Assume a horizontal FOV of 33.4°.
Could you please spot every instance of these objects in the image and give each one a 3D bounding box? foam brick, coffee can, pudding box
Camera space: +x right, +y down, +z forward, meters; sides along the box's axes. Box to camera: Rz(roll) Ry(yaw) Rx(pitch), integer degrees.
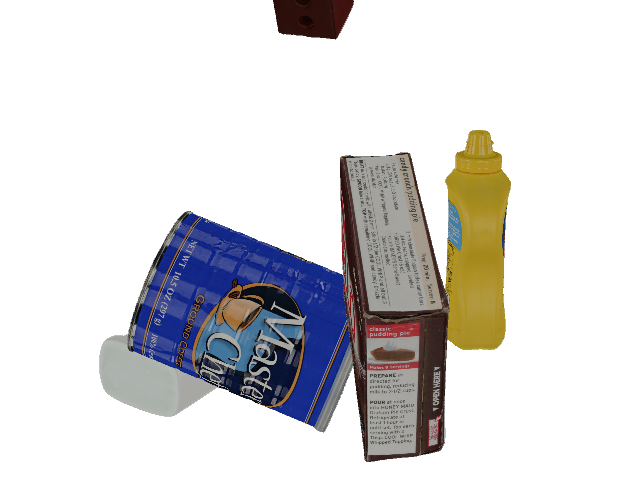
[{"bbox_3d":[-0.008,-0.209,0.859,0.053,0.051,0.078,9,-37,16],"label":"foam brick"},{"bbox_3d":[-0.043,0.053,0.710,0.140,0.103,0.103,22,1,3],"label":"coffee can"},{"bbox_3d":[0.031,0.028,0.482,0.039,0.090,0.113,-6,39,-3],"label":"pudding box"}]

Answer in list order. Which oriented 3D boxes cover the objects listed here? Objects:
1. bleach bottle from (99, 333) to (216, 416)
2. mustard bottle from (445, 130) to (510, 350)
[{"bbox_3d":[-0.109,0.099,1.113,0.103,0.068,0.250,16,24,27],"label":"bleach bottle"},{"bbox_3d":[0.140,-0.004,0.965,0.058,0.192,0.096,0,18,2],"label":"mustard bottle"}]
